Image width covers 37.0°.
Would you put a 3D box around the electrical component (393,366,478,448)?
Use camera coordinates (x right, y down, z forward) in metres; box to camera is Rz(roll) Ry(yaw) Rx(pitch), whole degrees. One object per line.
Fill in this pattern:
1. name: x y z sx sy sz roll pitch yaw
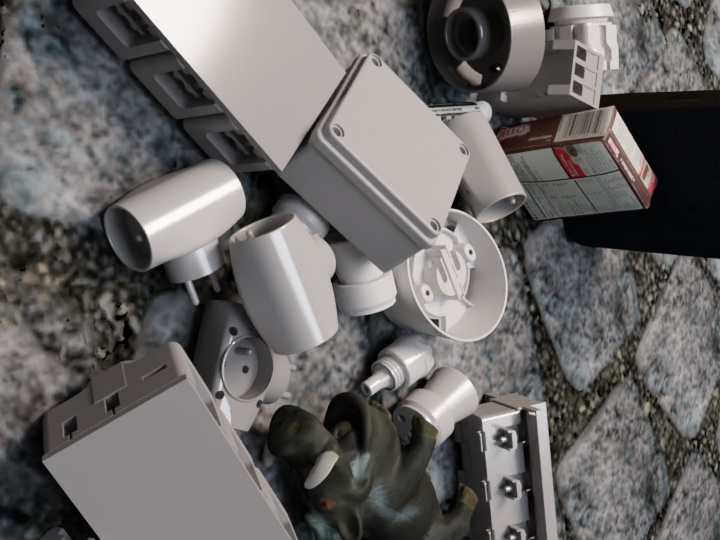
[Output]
1. electrical component: 0.058 0.107 0.827 0.055 0.045 0.045 -36 115 -38

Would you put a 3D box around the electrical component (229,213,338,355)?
1. electrical component: -0.040 0.001 0.674 0.079 0.043 0.077 -48 122 -57

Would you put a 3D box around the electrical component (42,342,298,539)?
1. electrical component: -0.108 0.128 0.630 0.089 0.061 0.150 -30 116 -5

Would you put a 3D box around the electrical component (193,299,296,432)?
1. electrical component: -0.072 0.065 0.695 0.079 0.044 0.077 20 76 -43

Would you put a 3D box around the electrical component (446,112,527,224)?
1. electrical component: 0.096 -0.075 0.855 0.079 0.043 0.077 63 3 -71

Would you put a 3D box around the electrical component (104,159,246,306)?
1. electrical component: -0.107 -0.018 0.660 0.077 0.043 0.079 -34 114 -40

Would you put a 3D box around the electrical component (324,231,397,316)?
1. electrical component: 0.000 0.000 0.767 0.045 0.045 0.055 -27 110 -42

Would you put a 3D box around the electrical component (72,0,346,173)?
1. electrical component: -0.091 -0.141 0.661 0.150 0.062 0.089 49 58 -34

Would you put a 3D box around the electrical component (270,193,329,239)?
1. electrical component: -0.049 -0.022 0.722 0.046 0.040 0.040 -54 126 -24

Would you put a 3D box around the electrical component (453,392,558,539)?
1. electrical component: 0.118 0.168 0.874 0.063 0.079 0.121 -9 98 -23

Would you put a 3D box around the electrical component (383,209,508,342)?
1. electrical component: 0.060 0.003 0.813 0.099 0.064 0.099 -2 92 -45

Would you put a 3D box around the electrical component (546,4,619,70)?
1. electrical component: 0.196 -0.204 0.953 0.078 0.058 0.057 -14 103 -44

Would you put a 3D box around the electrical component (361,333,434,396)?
1. electrical component: 0.025 0.074 0.801 0.061 0.035 0.035 -32 113 -35

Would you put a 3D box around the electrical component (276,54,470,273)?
1. electrical component: 0.012 -0.074 0.732 0.109 0.056 0.108 43 41 -17

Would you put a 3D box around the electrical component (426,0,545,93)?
1. electrical component: 0.100 -0.185 0.831 0.064 0.099 0.099 -17 103 -38

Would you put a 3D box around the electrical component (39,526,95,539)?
1. electrical component: -0.173 0.197 0.591 0.089 0.050 0.055 -47 122 -34
